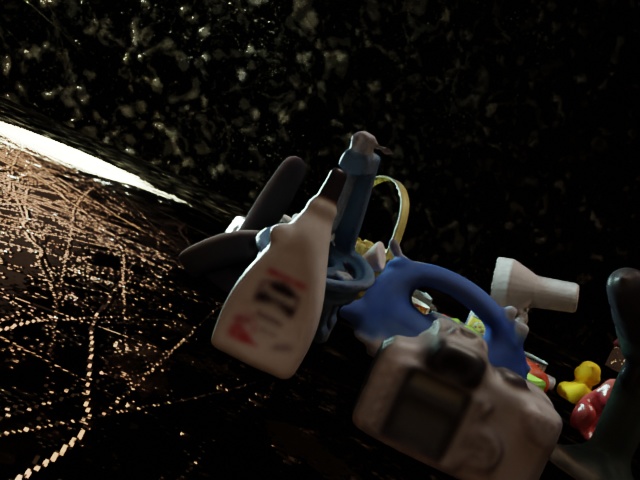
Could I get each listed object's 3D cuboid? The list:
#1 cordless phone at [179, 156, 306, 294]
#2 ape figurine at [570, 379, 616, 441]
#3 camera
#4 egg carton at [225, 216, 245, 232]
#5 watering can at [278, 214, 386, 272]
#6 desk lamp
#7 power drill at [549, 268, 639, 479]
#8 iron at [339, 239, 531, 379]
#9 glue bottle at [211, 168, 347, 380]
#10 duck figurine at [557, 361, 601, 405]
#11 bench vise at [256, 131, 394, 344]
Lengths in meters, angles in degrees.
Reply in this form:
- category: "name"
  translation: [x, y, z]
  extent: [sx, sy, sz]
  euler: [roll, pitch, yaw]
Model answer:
- category: "cordless phone"
  translation: [-0.082, -0.028, 0.706]
  extent: [0.094, 0.185, 0.148]
  euler: [25, 3, 10]
- category: "ape figurine"
  translation: [0.403, 0.241, 0.815]
  extent: [0.078, 0.092, 0.076]
  euler: [25, 3, 3]
- category: "camera"
  translation: [0.110, 0.121, 0.471]
  extent: [0.143, 0.101, 0.137]
  euler: [25, 3, 5]
- category: "egg carton"
  translation: [-0.103, 0.012, 0.953]
  extent: [0.107, 0.069, 0.150]
  euler: [23, 3, -23]
- category: "watering can"
  translation: [0.008, 0.003, 0.805]
  extent: [0.173, 0.194, 0.101]
  euler: [25, 3, -2]
- category: "desk lamp"
  translation: [0.420, 0.161, 1.168]
  extent: [0.202, 0.213, 0.118]
  euler: [26, 3, 23]
- category: "power drill"
  translation: [0.318, 0.150, 0.587]
  extent: [0.230, 0.208, 0.075]
  euler: [22, 4, -39]
- category: "iron"
  translation: [0.161, 0.109, 0.702]
  extent: [0.257, 0.141, 0.119]
  euler: [25, 3, 14]
- category: "glue bottle"
  translation: [-0.021, 0.021, 0.465]
  extent: [0.078, 0.173, 0.037]
  euler: [25, 3, -1]
- category: "duck figurine"
  translation: [0.511, 0.277, 1.110]
  extent: [0.077, 0.086, 0.105]
  euler: [26, 3, 25]
- category: "bench vise"
  translation: [0.002, -0.002, 0.591]
  extent: [0.121, 0.220, 0.207]
  euler: [24, 3, -5]
